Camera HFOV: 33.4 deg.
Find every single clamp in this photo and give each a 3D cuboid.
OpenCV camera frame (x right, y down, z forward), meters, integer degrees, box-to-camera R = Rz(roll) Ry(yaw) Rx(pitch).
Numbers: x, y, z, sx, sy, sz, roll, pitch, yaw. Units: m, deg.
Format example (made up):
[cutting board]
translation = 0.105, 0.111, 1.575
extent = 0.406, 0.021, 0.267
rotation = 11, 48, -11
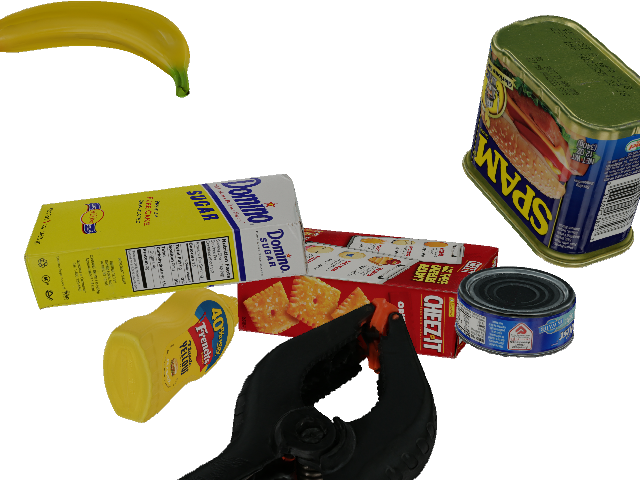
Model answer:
[clamp]
translation = 0.003, 0.090, 0.395
extent = 0.120, 0.039, 0.171
rotation = 27, 50, 19

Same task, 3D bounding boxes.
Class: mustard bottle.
[mustard bottle]
translation = -0.138, 0.099, 1.070
extent = 0.058, 0.096, 0.191
rotation = 10, 23, 26

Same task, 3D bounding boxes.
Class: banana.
[banana]
translation = -0.184, -0.168, 0.874
extent = 0.198, 0.069, 0.037
rotation = 14, -39, 18

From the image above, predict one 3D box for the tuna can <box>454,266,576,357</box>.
[tuna can]
translation = 0.141, 0.050, 0.773
extent = 0.086, 0.034, 0.086
rotation = 0, 23, 0

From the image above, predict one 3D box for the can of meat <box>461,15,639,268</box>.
[can of meat]
translation = 0.120, -0.052, 0.535
extent = 0.057, 0.084, 0.102
rotation = -16, 46, -20

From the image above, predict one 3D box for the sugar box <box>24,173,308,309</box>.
[sugar box]
translation = -0.100, -0.002, 0.712
extent = 0.176, 0.048, 0.093
rotation = -10, 25, -3

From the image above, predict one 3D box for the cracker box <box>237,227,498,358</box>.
[cracker box]
translation = 0.049, 0.047, 1.031
extent = 0.214, 0.072, 0.164
rotation = 6, 17, 21
